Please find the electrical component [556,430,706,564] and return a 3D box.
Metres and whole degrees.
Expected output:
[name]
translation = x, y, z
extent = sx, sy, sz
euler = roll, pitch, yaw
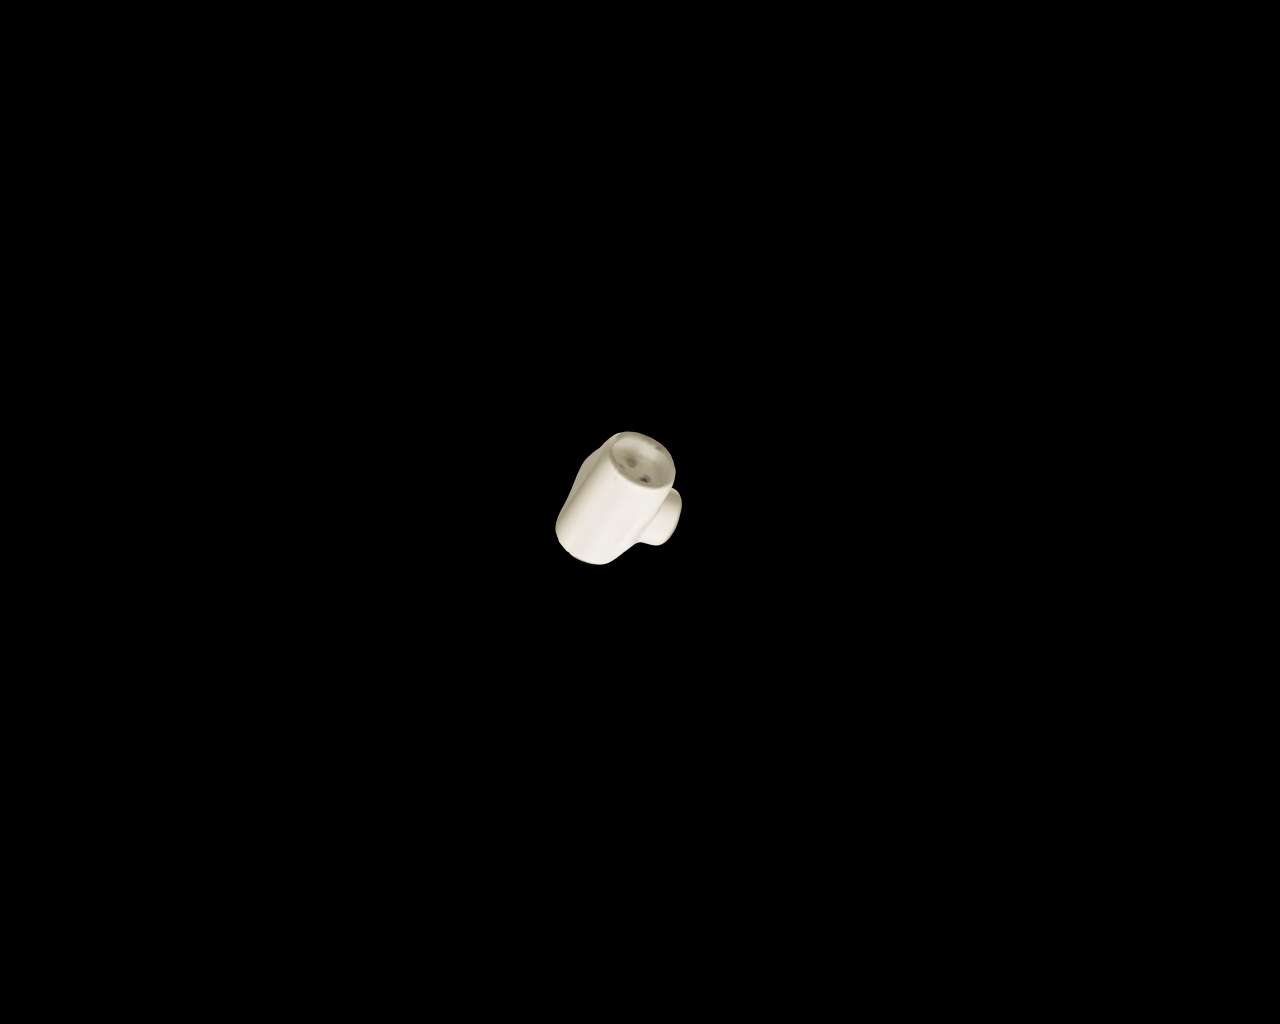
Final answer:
[electrical component]
translation = 0.001, -0.003, 0.650
extent = 0.079, 0.043, 0.077
euler = 19, -46, -19
